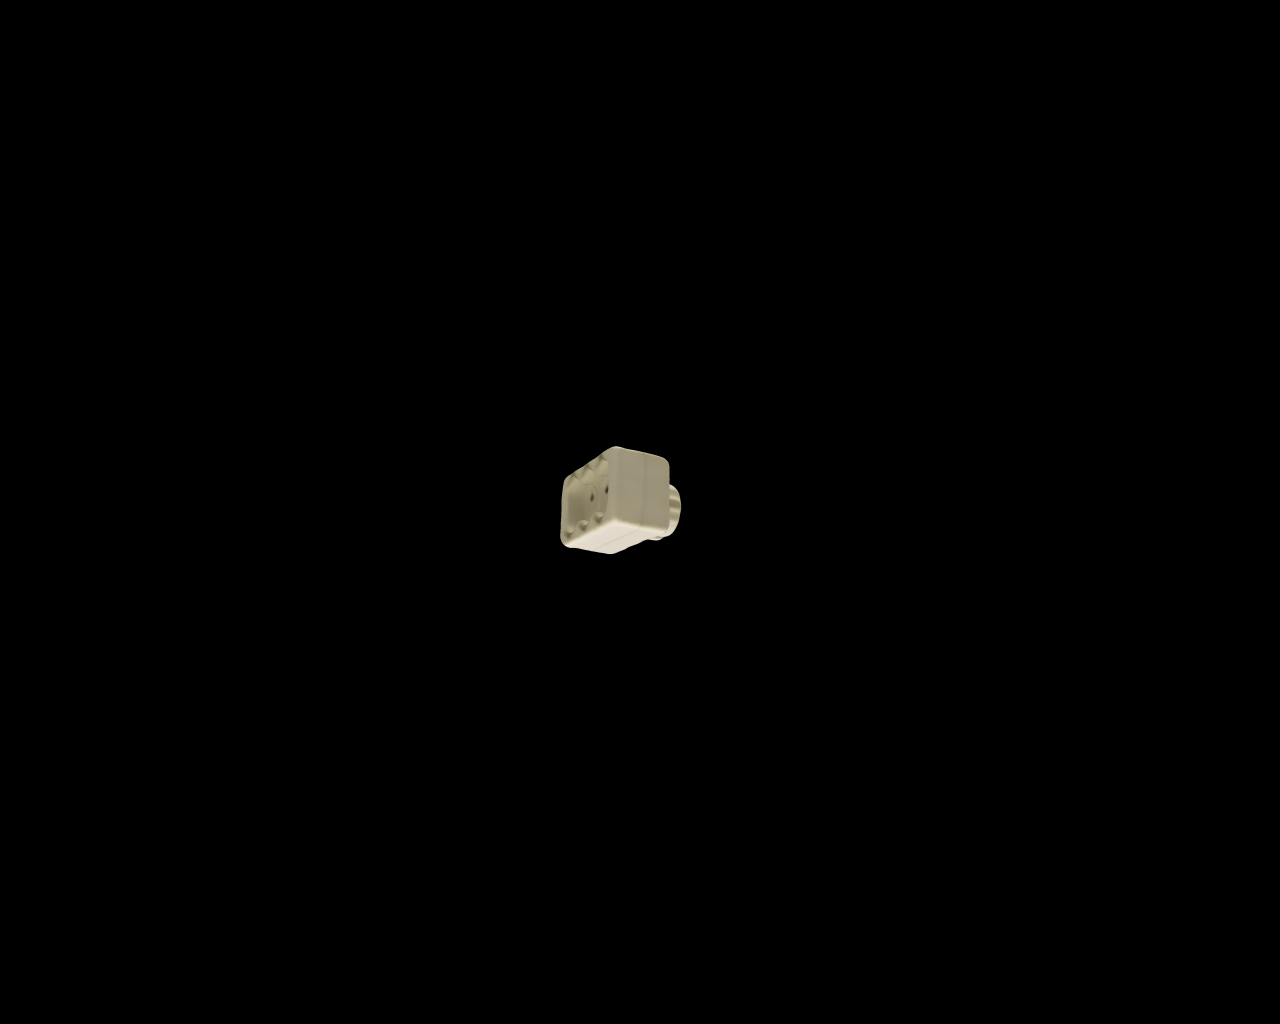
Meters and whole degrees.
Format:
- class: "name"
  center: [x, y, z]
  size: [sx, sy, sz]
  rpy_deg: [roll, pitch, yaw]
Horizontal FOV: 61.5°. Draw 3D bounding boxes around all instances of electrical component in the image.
- class: "electrical component"
  center: [0.001, -0.003, 0.650]
  size: [0.077, 0.047, 0.065]
  rpy_deg: [11, -21, -30]
